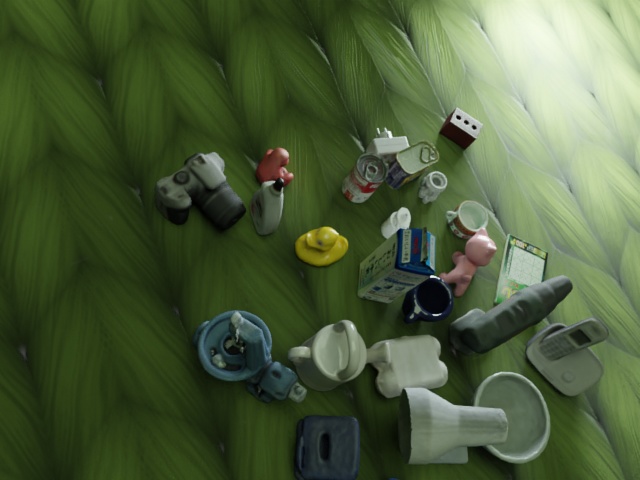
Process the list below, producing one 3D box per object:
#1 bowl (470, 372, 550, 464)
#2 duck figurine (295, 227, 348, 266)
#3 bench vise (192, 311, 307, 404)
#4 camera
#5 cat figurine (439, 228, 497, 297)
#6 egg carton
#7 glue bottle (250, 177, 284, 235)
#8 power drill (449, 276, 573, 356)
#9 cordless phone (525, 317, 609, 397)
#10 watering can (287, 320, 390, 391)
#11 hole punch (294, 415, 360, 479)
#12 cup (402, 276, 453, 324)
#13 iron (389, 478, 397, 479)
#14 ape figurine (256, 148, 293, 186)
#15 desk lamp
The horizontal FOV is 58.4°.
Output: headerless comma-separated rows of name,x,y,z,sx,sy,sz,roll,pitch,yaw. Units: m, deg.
bowl,0.351,0.343,1.101,0.168,0.074,0.167,7,67,-16
duck figurine,0.010,0.004,1.117,0.105,0.086,0.077,-1,69,-19
bench vise,-0.101,0.179,0.931,0.207,0.219,0.121,21,63,-10
camera,-0.213,-0.082,1.067,0.143,0.100,0.137,-39,85,-28
cat figurine,0.318,0.043,1.189,0.067,0.117,0.128,36,62,-2
egg carton,0.167,0.236,1.085,0.151,0.069,0.107,-7,71,-21
glue bottle,-0.093,-0.073,1.064,0.037,0.173,0.078,-15,74,-23
power drill,0.349,0.152,1.104,0.230,0.208,0.075,-27,79,-26
cordless phone,0.519,0.228,1.144,0.147,0.185,0.094,45,62,3
watering can,0.036,0.194,0.987,0.173,0.193,0.101,-18,75,-24
hole punch,0.011,0.355,0.970,0.101,0.091,0.108,9,66,-15
cup,0.193,0.133,1.122,0.118,0.095,0.091,-39,85,-28
iron,0.222,0.502,0.953,0.258,0.141,0.119,31,62,-5
ape figurine,-0.087,-0.151,1.144,0.076,0.092,0.078,-12,73,-23
desk lamp,0.207,0.323,0.981,0.203,0.213,0.118,7,66,-16
